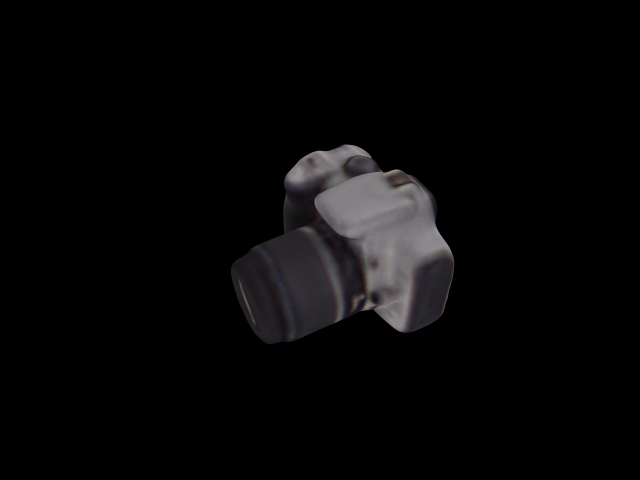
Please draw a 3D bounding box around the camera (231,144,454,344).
[{"bbox_3d":[0.004,0.001,0.400,0.137,0.101,0.142,-22,48,-21],"label":"camera"}]
